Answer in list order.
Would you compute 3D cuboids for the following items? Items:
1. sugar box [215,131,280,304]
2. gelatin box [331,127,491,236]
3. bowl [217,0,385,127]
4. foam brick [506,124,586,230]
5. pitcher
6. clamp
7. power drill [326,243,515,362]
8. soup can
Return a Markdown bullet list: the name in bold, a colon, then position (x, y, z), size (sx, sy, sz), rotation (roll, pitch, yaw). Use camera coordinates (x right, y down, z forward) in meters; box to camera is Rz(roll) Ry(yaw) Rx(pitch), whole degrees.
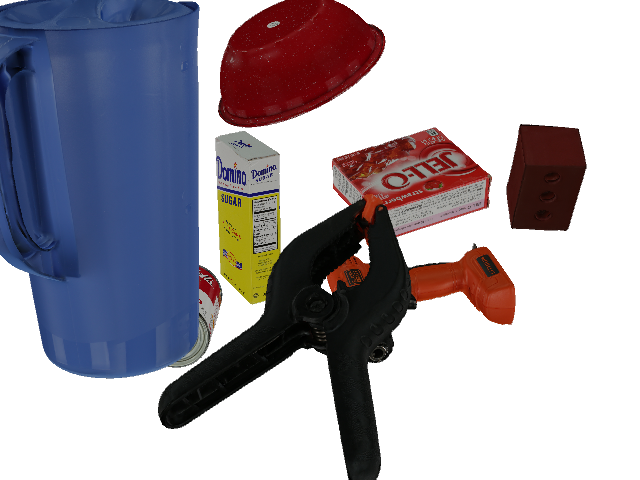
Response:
- **sugar box**: position (-0.082, -0.026, 1.212), size (0.048, 0.176, 0.093), rotation (-15, 27, -25)
- **gelatin box**: position (0.063, -0.041, 0.745), size (0.089, 0.030, 0.073), rotation (-18, 40, -19)
- **bowl**: position (-0.028, -0.167, 0.930), size (0.162, 0.055, 0.162), rotation (-21, 31, 13)
- **foam brick**: position (0.194, -0.054, 0.925), size (0.053, 0.051, 0.078), rotation (3, -44, 1)
- **pitcher**: position (-0.146, -0.033, 0.694), size (0.149, 0.243, 0.145), rotation (-7, 22, -16)
- **clamp**: position (0.007, 0.051, 0.564), size (0.120, 0.171, 0.039), rotation (26, -26, 20)
- **power drill**: position (0.108, 0.064, 1.140), size (0.187, 0.057, 0.184), rotation (-5, 29, -8)
- **soup can**: position (-0.134, 0.071, 1.030), size (0.068, 0.068, 0.102), rotation (0, 20, 2)
